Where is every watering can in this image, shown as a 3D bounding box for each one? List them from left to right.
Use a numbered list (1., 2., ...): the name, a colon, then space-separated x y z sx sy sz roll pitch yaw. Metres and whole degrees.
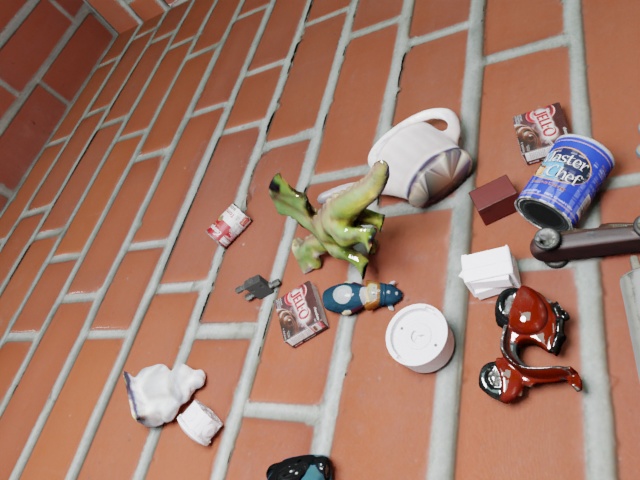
1. watering can: 0.167 -0.143 1.086 0.347 0.102 0.228 -40 43 2

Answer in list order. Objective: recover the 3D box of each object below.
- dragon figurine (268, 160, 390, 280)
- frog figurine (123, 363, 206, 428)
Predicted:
1. dragon figurine: 0.003 -0.049 0.978 0.244 0.400 0.125 22 55 14
2. frog figurine: -0.325 0.320 1.103 0.160 0.120 0.139 -14 28 -21
